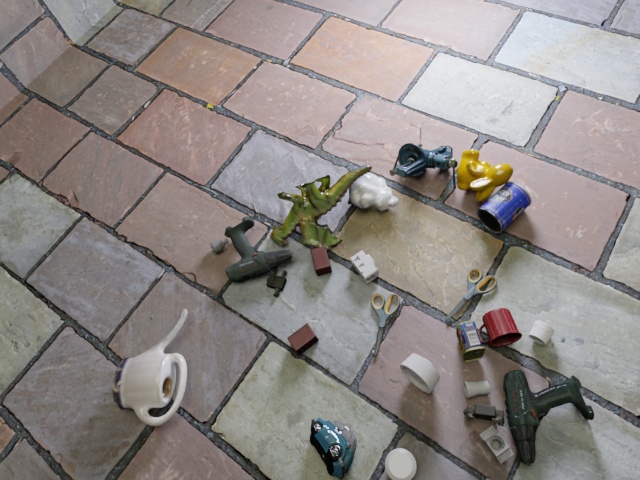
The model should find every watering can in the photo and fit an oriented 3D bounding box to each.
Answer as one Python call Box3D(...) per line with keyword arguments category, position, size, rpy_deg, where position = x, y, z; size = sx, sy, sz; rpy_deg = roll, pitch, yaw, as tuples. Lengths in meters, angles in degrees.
Box3D(category="watering can", position=(-0.509, 0.388, 1.579), size=(0.224, 0.102, 0.355), rpy_deg=(-7, 60, 9))

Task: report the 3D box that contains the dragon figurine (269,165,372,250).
Box3D(category="dragon figurine", position=(0.005, -0.087, 1.729), size=(0.409, 0.123, 0.242), rpy_deg=(-15, 93, 15))

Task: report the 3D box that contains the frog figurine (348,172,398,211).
Box3D(category="frog figurine", position=(0.181, -0.156, 1.743), size=(0.161, 0.120, 0.139), rpy_deg=(27, 50, 36))
